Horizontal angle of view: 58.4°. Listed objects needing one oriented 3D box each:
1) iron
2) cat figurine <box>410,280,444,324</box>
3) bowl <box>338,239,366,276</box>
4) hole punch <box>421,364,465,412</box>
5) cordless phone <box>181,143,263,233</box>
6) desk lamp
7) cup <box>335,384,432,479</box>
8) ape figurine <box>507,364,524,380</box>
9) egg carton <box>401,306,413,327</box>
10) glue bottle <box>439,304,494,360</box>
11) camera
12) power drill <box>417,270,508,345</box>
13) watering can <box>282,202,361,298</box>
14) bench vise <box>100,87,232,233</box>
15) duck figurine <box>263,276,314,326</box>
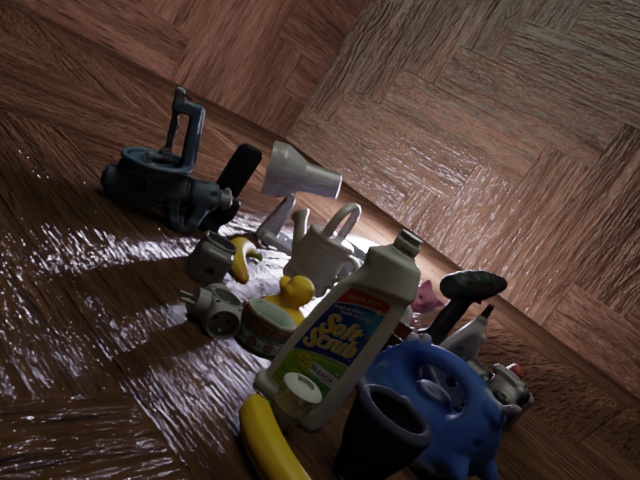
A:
[{"bbox_3d":[0.152,0.208,0.792,0.119,0.141,0.257,22,16,-43],"label":"iron"},{"bbox_3d":[0.216,0.134,1.334,0.127,0.117,0.067,38,12,23],"label":"cat figurine"},{"bbox_3d":[0.048,0.046,1.357,0.167,0.074,0.167,31,11,-7],"label":"bowl"},{"bbox_3d":[0.193,0.236,0.913,0.100,0.091,0.109,41,14,34],"label":"hole punch"},{"bbox_3d":[-0.204,-0.118,1.084,0.148,0.185,0.094,26,13,-31],"label":"cordless phone"},{"bbox_3d":[-0.061,-0.087,1.269,0.203,0.213,0.118,31,11,-9],"label":"desk lamp"},{"bbox_3d":[0.063,0.218,0.628,0.091,0.095,0.118,36,12,15],"label":"cup"},{"bbox_3d":[0.380,0.294,1.171,0.078,0.092,0.076,25,13,-32],"label":"ape figurine"},{"bbox_3d":[0.125,0.133,1.217,0.150,0.069,0.107,31,11,-8],"label":"egg carton"},{"bbox_3d":[0.288,0.198,1.121,0.078,0.173,0.037,30,11,-11],"label":"glue bottle"},{"bbox_3d":[0.317,0.273,1.068,0.136,0.100,0.144,41,14,34],"label":"camera"},{"bbox_3d":[0.318,0.154,1.296,0.231,0.208,0.075,19,18,-51],"label":"power drill"},{"bbox_3d":[0.009,0.004,1.126,0.173,0.194,0.101,33,11,1],"label":"watering can"},{"bbox_3d":[-0.238,-0.138,0.986,0.208,0.219,0.121,22,15,-42],"label":"bench vise"},{"bbox_3d":[-0.039,0.098,0.876,0.078,0.086,0.104,19,18,-49],"label":"duck figurine"}]
